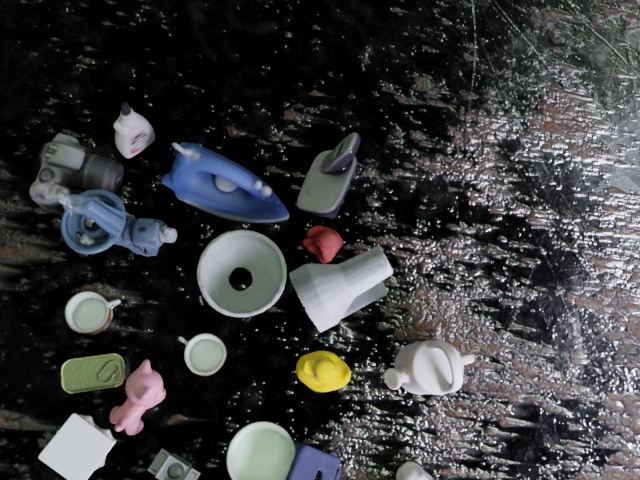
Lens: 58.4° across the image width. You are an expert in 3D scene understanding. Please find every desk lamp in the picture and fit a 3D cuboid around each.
[{"bbox_3d":[0.041,0.082,1.054,0.203,0.213,0.118,-26,82,-15],"label":"desk lamp"}]

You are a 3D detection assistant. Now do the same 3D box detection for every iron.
[{"bbox_3d":[-0.171,-0.113,1.104,0.258,0.141,0.119,22,73,-4],"label":"iron"}]

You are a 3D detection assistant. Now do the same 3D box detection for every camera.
[{"bbox_3d":[-0.452,-0.121,1.077,0.137,0.100,0.143,15,74,-6],"label":"camera"}]

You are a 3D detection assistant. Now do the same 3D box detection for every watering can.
[{"bbox_3d":[0.205,0.239,1.054,0.173,0.194,0.101,-34,84,-16],"label":"watering can"}]

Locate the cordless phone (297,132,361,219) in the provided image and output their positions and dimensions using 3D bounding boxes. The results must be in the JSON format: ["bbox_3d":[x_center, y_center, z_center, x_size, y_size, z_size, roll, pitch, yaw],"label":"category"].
[{"bbox_3d":[0.024,-0.128,1.119,0.094,0.185,0.148,21,73,-4],"label":"cordless phone"}]

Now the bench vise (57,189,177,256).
[{"bbox_3d":[-0.365,-0.043,1.011,0.207,0.219,0.121,-8,77,-12],"label":"bench vise"}]

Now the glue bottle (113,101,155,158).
[{"bbox_3d":[-0.356,-0.215,1.080,0.037,0.173,0.078,44,73,3],"label":"glue bottle"}]

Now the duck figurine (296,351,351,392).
[{"bbox_3d":[0.011,0.246,1.074,0.104,0.086,0.077,14,74,-6],"label":"duck figurine"}]

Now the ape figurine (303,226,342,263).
[{"bbox_3d":[0.010,0.004,1.132,0.076,0.092,0.078,-7,77,-11],"label":"ape figurine"}]

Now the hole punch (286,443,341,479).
[{"bbox_3d":[-0.016,0.424,1.022,0.101,0.091,0.109,23,73,-3],"label":"hole punch"}]

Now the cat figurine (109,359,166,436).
[{"bbox_3d":[-0.315,0.275,0.993,0.067,0.117,0.128,32,73,-1],"label":"cat figurine"}]

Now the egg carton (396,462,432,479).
[{"bbox_3d":[0.182,0.492,1.051,0.150,0.069,0.107,45,73,3],"label":"egg carton"}]

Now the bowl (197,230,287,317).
[{"bbox_3d":[-0.149,0.068,1.097,0.167,0.074,0.167,2,76,-9],"label":"bowl"}]
